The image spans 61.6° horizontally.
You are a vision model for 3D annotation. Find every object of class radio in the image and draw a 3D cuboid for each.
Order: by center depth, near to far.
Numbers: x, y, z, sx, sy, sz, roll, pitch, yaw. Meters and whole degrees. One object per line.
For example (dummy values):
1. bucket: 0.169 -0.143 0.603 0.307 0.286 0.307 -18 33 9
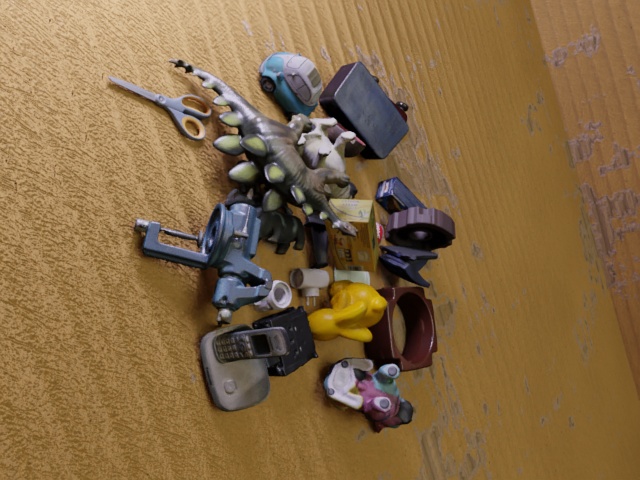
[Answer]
1. radio: 0.111 -0.314 1.341 0.229 0.073 0.131 45 72 -28

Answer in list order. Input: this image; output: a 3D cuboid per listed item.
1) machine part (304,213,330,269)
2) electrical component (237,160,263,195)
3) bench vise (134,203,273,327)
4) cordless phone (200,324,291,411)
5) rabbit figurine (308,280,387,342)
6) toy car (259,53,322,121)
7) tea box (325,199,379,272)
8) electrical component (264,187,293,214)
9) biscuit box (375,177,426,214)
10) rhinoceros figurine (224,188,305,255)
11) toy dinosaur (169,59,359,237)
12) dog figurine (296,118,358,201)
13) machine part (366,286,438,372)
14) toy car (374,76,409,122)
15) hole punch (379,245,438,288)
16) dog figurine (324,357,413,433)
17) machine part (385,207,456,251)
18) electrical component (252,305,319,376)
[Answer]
1. machine part: -0.002 -0.004 1.191 0.084 0.039 0.139 17 66 -49
2. electrical component: -0.141 -0.136 1.087 0.063 0.021 0.094 8 76 -45
3. bench vise: -0.200 0.027 0.920 0.240 0.129 0.223 16 77 -22
4. cordless phone: -0.109 0.212 0.912 0.089 0.184 0.146 -15 91 -52
5. rabbit figurine: 0.051 0.169 1.140 0.173 0.162 0.121 -17 105 -30
6. toy car: -0.050 -0.343 1.180 0.161 0.103 0.109 53 48 -21
7. tea box: 0.073 -0.008 1.174 0.169 0.098 0.068 79 20 -47
8. electrical component: -0.076 -0.111 1.139 0.078 0.045 0.102 -47 115 -11
9. biscuit box: 0.234 -0.082 1.448 0.202 0.059 0.063 40 52 -33
10. rhinoceros figurine: -0.104 -0.039 1.064 0.190 0.073 0.112 25 64 -41
11. toy dinosaur: -0.095 -0.176 1.032 0.471 0.105 0.198 48 40 3
12. dog figurine: 0.001 -0.164 1.214 0.121 0.172 0.190 -26 139 -21
13. machine part: 0.196 0.216 1.312 0.201 0.087 0.201 4 78 -46
14. toy car: 0.166 -0.364 1.453 0.202 0.053 0.089 27 82 -39
15. hole punch: 0.217 0.064 1.348 0.116 0.142 0.092 5 103 -31
16. dog figurine: 0.109 0.350 1.179 0.219 0.192 0.108 78 23 -55
17. machine part: 0.258 -0.026 1.383 0.179 0.179 0.056 28 58 -40
18. electrical component: -0.074 0.200 1.047 0.134 0.058 0.114 -19 92 -48
